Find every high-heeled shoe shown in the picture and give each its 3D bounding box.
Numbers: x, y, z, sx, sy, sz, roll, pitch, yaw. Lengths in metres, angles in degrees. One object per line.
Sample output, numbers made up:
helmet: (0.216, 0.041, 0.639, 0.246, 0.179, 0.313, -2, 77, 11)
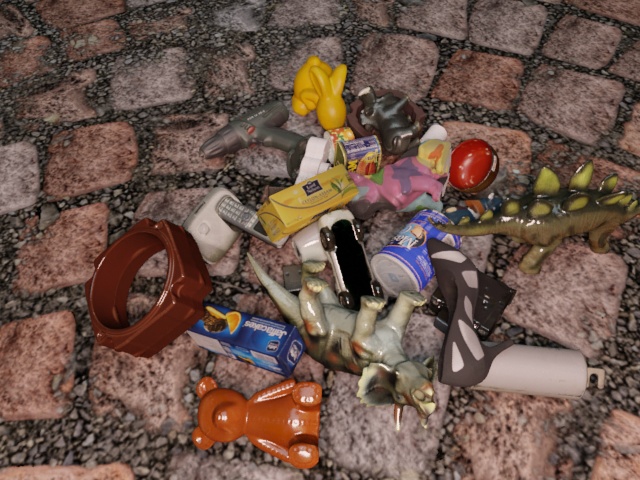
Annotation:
high-heeled shoe: (0.190, 0.107, 0.833, 0.145, 0.086, 0.249, -17, 53, -21)

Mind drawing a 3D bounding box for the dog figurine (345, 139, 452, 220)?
dog figurine: (0.144, -0.124, 1.079, 0.219, 0.108, 0.191, 9, 69, 14)

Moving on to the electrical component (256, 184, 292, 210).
electrical component: (-0.076, -0.071, 1.079, 0.102, 0.078, 0.045, 9, 17, 4)

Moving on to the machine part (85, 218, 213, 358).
machine part: (-0.295, 0.078, 0.909, 0.201, 0.087, 0.202, -37, 57, 11)

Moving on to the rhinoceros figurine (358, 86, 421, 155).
rhinoceros figurine: (0.144, -0.256, 1.147, 0.112, 0.073, 0.190, -22, 58, 0)

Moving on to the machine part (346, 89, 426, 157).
machine part: (0.149, -0.266, 1.226, 0.179, 0.056, 0.179, -1, 54, 2)

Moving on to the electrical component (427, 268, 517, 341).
electrical component: (0.256, 0.114, 0.927, 0.115, 0.058, 0.134, 29, 58, 25)

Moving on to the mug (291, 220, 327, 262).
mug: (-0.002, -0.003, 1.016, 0.107, 0.080, 0.110, -23, 29, -18)

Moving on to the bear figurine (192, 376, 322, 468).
bear figurine: (-0.096, 0.258, 0.788, 0.196, 0.132, 0.120, 7, 74, 0)

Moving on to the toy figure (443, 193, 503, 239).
toy figure: (0.286, -0.045, 1.043, 0.154, 0.064, 0.058, -25, 45, -15)

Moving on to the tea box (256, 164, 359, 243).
tea box: (-0.023, -0.069, 1.005, 0.170, 0.098, 0.068, -27, 85, -25)

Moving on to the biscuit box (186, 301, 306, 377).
biscuit box: (-0.122, 0.157, 0.871, 0.203, 0.059, 0.063, 9, 51, 32)

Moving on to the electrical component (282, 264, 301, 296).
electrical component: (-0.047, 0.072, 0.993, 0.094, 0.021, 0.063, -10, 52, -4)

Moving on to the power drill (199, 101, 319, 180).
power drill: (-0.121, -0.211, 1.188, 0.208, 0.085, 0.232, 27, 55, 30)

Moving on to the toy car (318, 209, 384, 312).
toy car: (0.054, 0.045, 0.946, 0.073, 0.056, 0.201, -17, 90, -17)

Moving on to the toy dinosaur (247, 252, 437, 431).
toy dinosaur: (0.034, 0.151, 0.861, 0.405, 0.192, 0.131, 18, 17, 37)

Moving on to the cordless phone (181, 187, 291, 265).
cordless phone: (-0.161, -0.006, 1.026, 0.184, 0.088, 0.146, 25, 57, 11)

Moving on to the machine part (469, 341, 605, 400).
machine part: (0.320, 0.202, 0.843, 0.243, 0.079, 0.079, 4, 53, 7)

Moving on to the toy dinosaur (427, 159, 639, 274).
toy dinosaur: (0.404, -0.041, 0.952, 0.472, 0.198, 0.105, -13, 50, -10)

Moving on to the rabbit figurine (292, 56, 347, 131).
rabbit figurine: (0.017, -0.328, 1.223, 0.122, 0.162, 0.173, -8, 57, -18)
